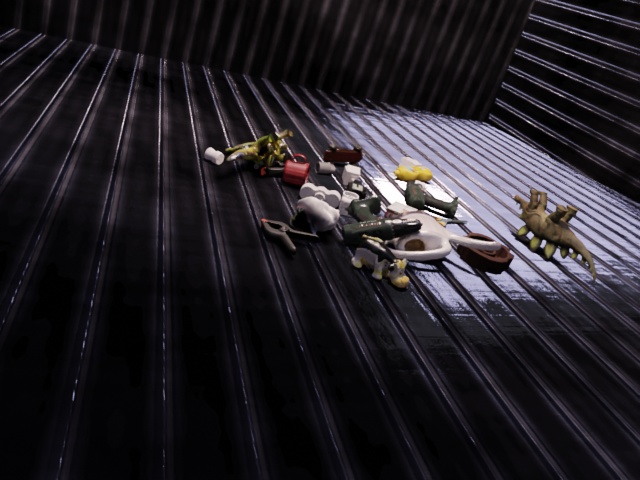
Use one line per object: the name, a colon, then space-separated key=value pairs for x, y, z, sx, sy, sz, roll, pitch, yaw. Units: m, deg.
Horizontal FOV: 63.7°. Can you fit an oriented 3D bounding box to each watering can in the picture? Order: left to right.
watering can: x=0.342 y=-0.006 z=1.550 sx=0.348 sy=0.102 sz=0.229 roll=-4 pitch=28 yaw=-1

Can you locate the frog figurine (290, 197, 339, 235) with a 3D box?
frog figurine: x=0.005 y=-0.076 z=1.518 sx=0.161 sy=0.121 sz=0.138 roll=-23 pitch=25 yaw=-38

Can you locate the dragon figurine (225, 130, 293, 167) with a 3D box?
dragon figurine: x=-0.248 y=-0.326 z=1.895 sx=0.242 sy=0.121 sz=0.414 roll=2 pitch=15 yaw=42
